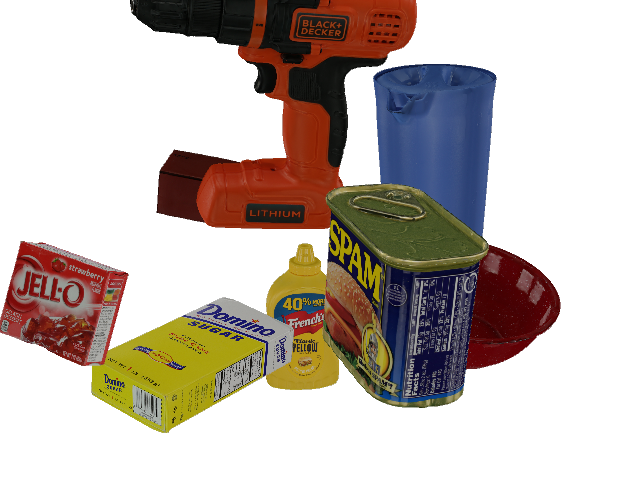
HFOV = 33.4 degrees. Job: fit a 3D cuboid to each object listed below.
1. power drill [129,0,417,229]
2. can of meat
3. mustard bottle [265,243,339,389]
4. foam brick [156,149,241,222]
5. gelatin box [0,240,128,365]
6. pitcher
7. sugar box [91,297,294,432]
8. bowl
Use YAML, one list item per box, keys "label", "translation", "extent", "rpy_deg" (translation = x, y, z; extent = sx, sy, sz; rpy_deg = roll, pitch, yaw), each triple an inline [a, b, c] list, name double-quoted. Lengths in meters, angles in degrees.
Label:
- label: "power drill"
  translation: [-0.039, -0.095, 0.720]
  extent: [0.184, 0.188, 0.057]
  rpy_deg: [2, 39, -12]
- label: "can of meat"
  translation: [0.039, 0.027, 0.553]
  extent: [0.057, 0.084, 0.102]
  rpy_deg: [-6, 25, -20]
- label: "mustard bottle"
  translation: [-0.022, 0.096, 1.373]
  extent: [0.096, 0.192, 0.058]
  rpy_deg: [-1, 20, -7]
- label: "foam brick"
  translation: [-0.125, -0.055, 1.107]
  extent: [0.078, 0.051, 0.053]
  rpy_deg: [11, 31, 5]
- label: "gelatin box"
  translation: [-0.196, 0.046, 0.805]
  extent: [0.089, 0.073, 0.030]
  rpy_deg: [18, 4, 25]
- label: "pitcher"
  translation: [0.134, -0.076, 1.207]
  extent: [0.149, 0.243, 0.145]
  rpy_deg: [-5, 22, -9]
- label: "sugar box"
  translation: [-0.114, 0.109, 0.981]
  extent: [0.093, 0.048, 0.175]
  rpy_deg: [22, 31, 31]
- label: "bowl"
  translation: [0.116, 0.059, 0.894]
  extent: [0.162, 0.055, 0.162]
  rpy_deg: [6, 29, -3]
